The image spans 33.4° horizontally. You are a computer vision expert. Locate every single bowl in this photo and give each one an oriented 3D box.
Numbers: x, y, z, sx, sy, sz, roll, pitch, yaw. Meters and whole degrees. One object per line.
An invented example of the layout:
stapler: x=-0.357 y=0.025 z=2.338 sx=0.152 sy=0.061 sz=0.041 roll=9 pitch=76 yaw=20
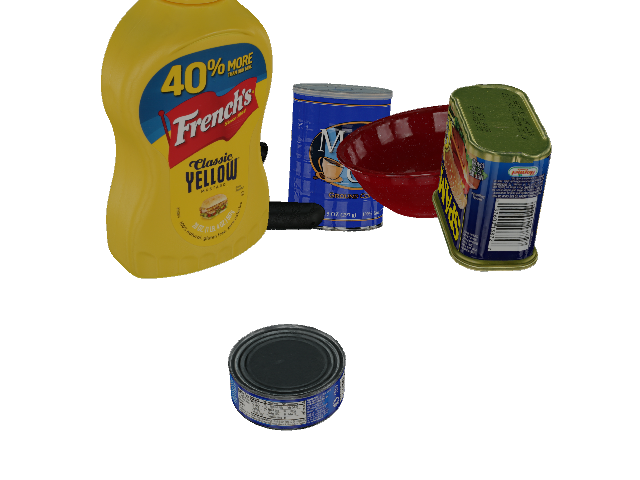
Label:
bowl: x=0.097 y=-0.062 z=0.889 sx=0.162 sy=0.055 sz=0.162 roll=-10 pitch=24 yaw=4

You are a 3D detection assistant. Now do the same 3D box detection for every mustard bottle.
mustard bottle: x=-0.071 y=-0.076 z=0.580 sx=0.096 sy=0.192 sz=0.058 roll=-19 pitch=39 yaw=-31

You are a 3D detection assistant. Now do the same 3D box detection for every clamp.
clamp: x=-0.094 y=-0.035 z=0.955 sx=0.171 sy=0.039 sz=0.120 roll=-14 pitch=39 yaw=-17

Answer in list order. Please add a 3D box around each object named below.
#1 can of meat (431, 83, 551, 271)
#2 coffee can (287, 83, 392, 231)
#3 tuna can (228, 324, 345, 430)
can of meat: x=0.110 y=-0.043 z=0.689 sx=0.057 sy=0.084 sz=0.102 roll=0 pitch=34 yaw=-5
coffee can: x=0.019 y=-0.088 z=1.107 sx=0.103 sy=0.140 sz=0.103 roll=3 pitch=12 yaw=-1
tuna can: x=-0.024 y=0.100 z=0.783 sx=0.086 sy=0.034 sz=0.086 roll=-1 pitch=32 yaw=0
